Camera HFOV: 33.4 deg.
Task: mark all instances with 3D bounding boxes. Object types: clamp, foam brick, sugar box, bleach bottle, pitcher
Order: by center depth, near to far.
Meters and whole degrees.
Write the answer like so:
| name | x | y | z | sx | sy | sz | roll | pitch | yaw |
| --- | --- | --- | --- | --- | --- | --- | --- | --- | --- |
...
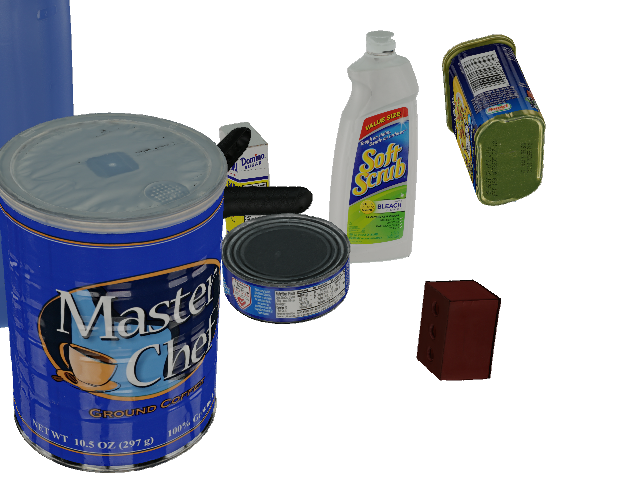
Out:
| name | x | y | z | sx | sy | sz | roll | pitch | yaw |
| --- | --- | --- | --- | --- | --- | --- | --- | --- | --- |
| pitcher | -0.224 | -0.066 | 0.671 | 0.149 | 0.243 | 0.145 | -4 | 26 | -11 |
| clamp | -0.106 | -0.046 | 0.938 | 0.171 | 0.039 | 0.120 | -15 | 40 | -19 |
| foam brick | 0.122 | 0.079 | 0.951 | 0.051 | 0.078 | 0.053 | -2 | 18 | -21 |
| bleach bottle | 0.055 | -0.101 | 1.165 | 0.102 | 0.251 | 0.068 | -4 | 25 | -8 |
| sugar box | -0.092 | -0.048 | 1.318 | 0.048 | 0.176 | 0.093 | -12 | 26 | -15 |

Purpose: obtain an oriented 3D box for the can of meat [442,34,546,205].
| name | x | y | z | sx | sy | sz | roll | pitch | yaw |
| --- | --- | --- | --- | --- | --- | --- | --- | --- | --- |
| can of meat | 0.132 | -0.089 | 0.808 | 0.057 | 0.084 | 0.102 | -13 | -38 | 0 |

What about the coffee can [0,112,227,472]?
| name | x | y | z | sx | sy | sz | roll | pitch | yaw |
| --- | --- | --- | --- | --- | --- | --- | --- | --- | --- |
| coffee can | -0.098 | 0.024 | 0.509 | 0.103 | 0.140 | 0.103 | 4 | 32 | -3 |

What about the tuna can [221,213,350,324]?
| name | x | y | z | sx | sy | sz | roll | pitch | yaw |
| --- | --- | --- | --- | --- | --- | --- | --- | --- | --- |
| tuna can | -0.023 | 0.018 | 0.707 | 0.086 | 0.034 | 0.086 | -1 | 33 | 0 |
